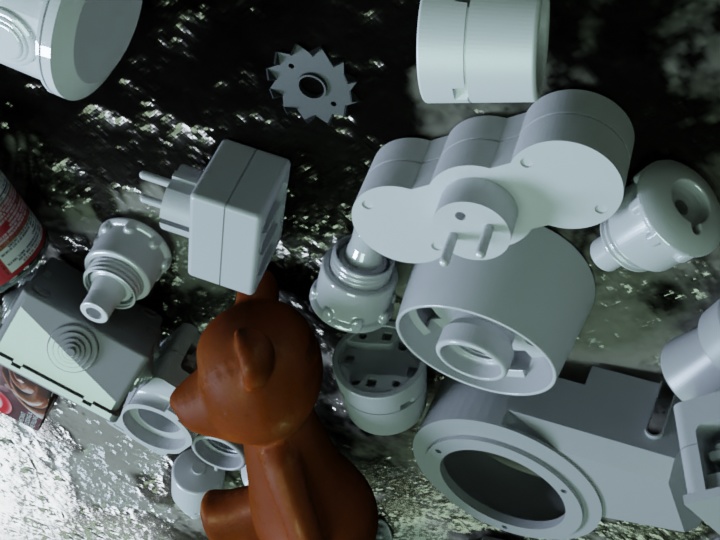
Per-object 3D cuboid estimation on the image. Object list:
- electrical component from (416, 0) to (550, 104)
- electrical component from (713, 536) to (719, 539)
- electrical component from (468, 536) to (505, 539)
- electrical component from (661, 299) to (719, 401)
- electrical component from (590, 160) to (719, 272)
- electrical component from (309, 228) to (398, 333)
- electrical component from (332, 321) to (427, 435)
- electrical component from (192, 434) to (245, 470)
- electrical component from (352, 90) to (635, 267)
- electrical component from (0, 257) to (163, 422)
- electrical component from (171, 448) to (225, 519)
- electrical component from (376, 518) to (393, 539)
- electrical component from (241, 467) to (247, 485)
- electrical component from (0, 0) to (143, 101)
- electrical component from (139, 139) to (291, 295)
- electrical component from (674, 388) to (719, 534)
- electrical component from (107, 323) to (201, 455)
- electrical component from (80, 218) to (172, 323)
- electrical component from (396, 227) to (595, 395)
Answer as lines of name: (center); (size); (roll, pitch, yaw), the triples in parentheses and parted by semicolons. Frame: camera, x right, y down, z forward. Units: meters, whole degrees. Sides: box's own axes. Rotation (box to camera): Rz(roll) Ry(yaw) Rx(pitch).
electrical component: (0.052, -0.095, 0.444); (0.047, 0.055, 0.055); (5, 138, 14)
electrical component: (0.248, 0.228, 0.719); (0.076, 0.047, 0.083); (27, 140, -3)
electrical component: (0.089, 0.215, 0.783); (0.062, 0.043, 0.043); (7, 138, 20)
electrical component: (0.185, 0.040, 0.541); (0.045, 0.045, 0.055); (27, 140, -5)
electrical component: (0.133, -0.019, 0.500); (0.048, 0.048, 0.062); (32, 146, -12)
electrical component: (0.000, 0.000, 0.583); (0.048, 0.048, 0.062); (19, 133, 4)
electrical component: (0.014, 0.066, 0.642); (0.055, 0.055, 0.047); (9, 143, 15)
electrical component: (-0.090, 0.109, 0.743); (0.040, 0.046, 0.040); (13, 139, 11)
electrical component: (0.056, -0.030, 0.499); (0.138, 0.073, 0.052); (-13, 129, 35)
electrical component: (-0.173, 0.040, 0.668); (0.100, 0.099, 0.048); (30, 100, -11)
electrical component: (-0.126, 0.170, 0.834); (0.040, 0.040, 0.078); (18, 140, 5)
electrical component: (-0.010, 0.226, 0.839); (0.077, 0.044, 0.079); (-7, 133, 30)
electrical component: (-0.049, 0.134, 0.758); (0.044, 0.044, 0.065); (35, 134, -15)
electrical component: (-0.134, -0.121, 0.482); (0.051, 0.080, 0.080); (23, 141, 7)
electrical component: (-0.083, -0.034, 0.580); (0.077, 0.047, 0.065); (18, 140, 5)
electrical component: (0.246, 0.110, 0.543); (0.105, 0.060, 0.186); (-22, 138, 30)
electrical component: (-0.128, 0.085, 0.727); (0.050, 0.055, 0.089); (36, 139, -16)
electrical component: (-0.144, 0.003, 0.638); (0.048, 0.062, 0.048); (13, 139, 12)
electrical component: (0.071, 0.022, 0.578); (0.099, 0.064, 0.099); (20, 154, 10)
